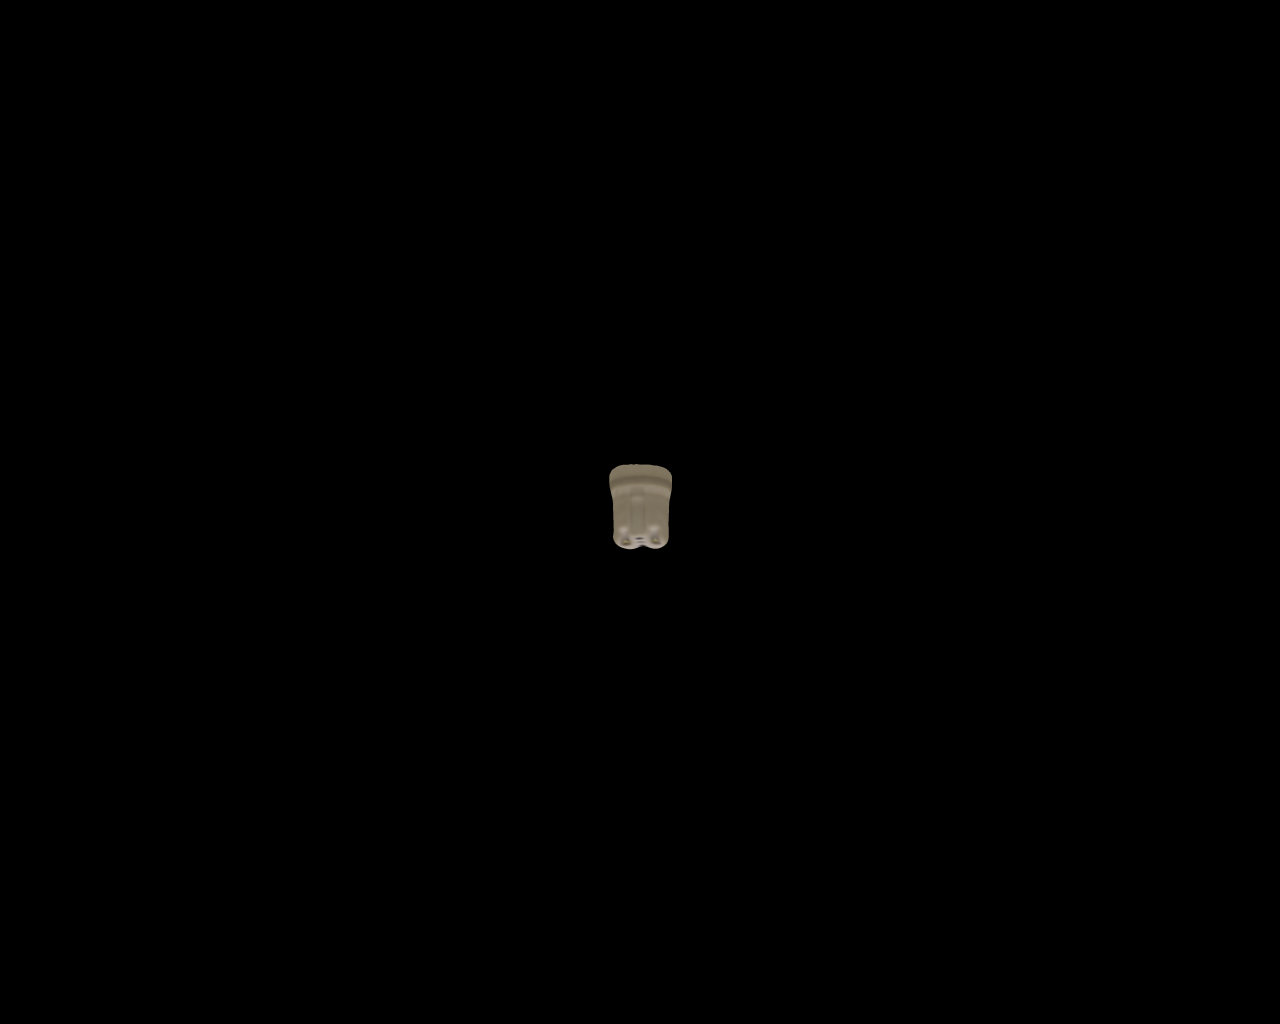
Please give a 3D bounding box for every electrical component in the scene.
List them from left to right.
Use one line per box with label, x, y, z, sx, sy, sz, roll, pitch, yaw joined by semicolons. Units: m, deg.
electrical component;0.001;-0.003;0.650;0.040;0.046;0.040;0;-15;0
